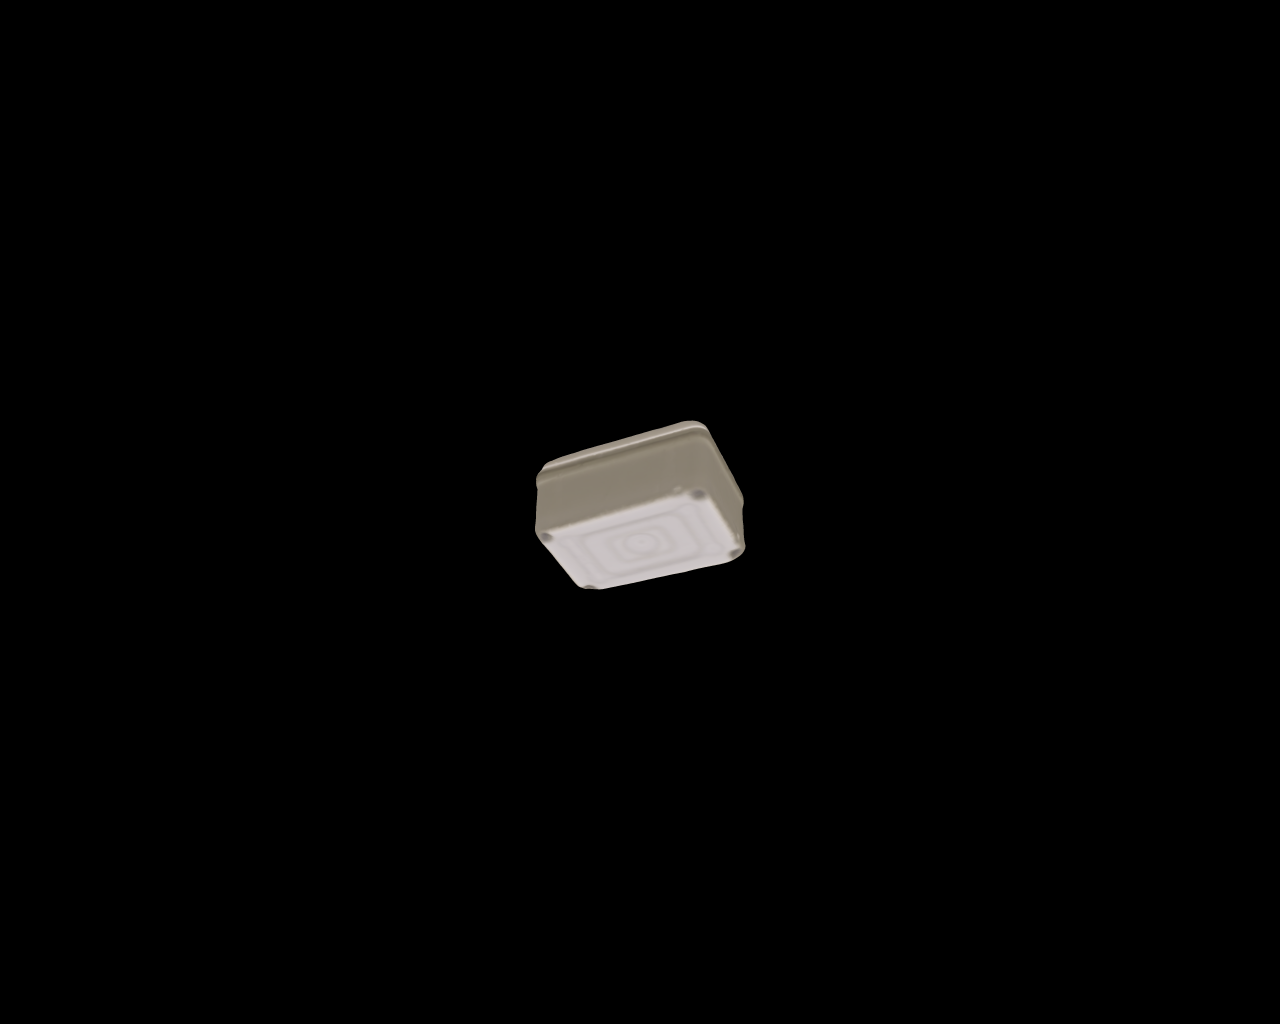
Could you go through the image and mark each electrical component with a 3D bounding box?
[{"bbox_3d":[0.001,-0.003,0.650,0.113,0.057,0.078,-14,-40,17],"label":"electrical component"}]
